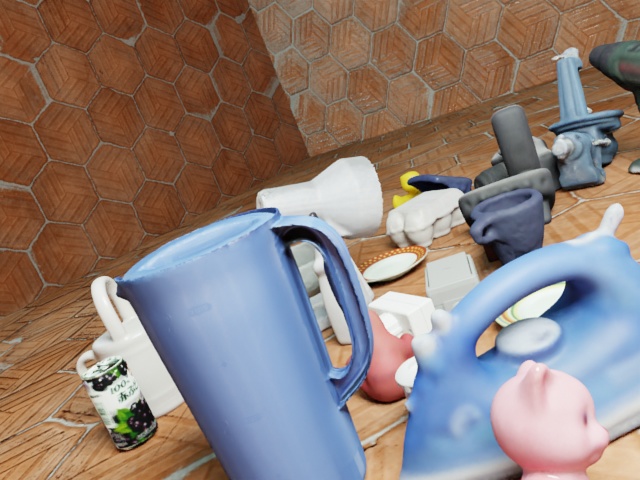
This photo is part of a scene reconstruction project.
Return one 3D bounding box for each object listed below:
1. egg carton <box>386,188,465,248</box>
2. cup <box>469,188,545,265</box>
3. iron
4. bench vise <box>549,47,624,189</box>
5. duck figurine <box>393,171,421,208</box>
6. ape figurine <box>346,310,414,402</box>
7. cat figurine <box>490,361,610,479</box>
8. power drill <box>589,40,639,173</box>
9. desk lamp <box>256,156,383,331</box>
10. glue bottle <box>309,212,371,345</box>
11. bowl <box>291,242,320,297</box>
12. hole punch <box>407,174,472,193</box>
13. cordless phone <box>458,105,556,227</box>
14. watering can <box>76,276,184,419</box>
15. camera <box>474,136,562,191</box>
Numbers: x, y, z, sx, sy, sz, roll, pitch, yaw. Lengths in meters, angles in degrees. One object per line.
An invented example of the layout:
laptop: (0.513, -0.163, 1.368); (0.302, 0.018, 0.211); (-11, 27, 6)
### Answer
egg carton: (0.194, -0.041, 1.033); (0.151, 0.069, 0.107); (-30, 15, -30)
cup: (0.243, -0.002, 0.737); (0.118, 0.095, 0.091); (-30, 15, -32)
iron: (0.155, 0.081, 0.441); (0.258, 0.141, 0.118); (-24, 13, -10)
bench vise: (0.444, -0.210, 0.966); (0.121, 0.220, 0.208); (-15, 15, 28)
duck figurine: (0.201, -0.106, 1.246); (0.104, 0.086, 0.078); (-13, 16, 35)
ape figurine: (0.060, 0.112, 0.585); (0.077, 0.092, 0.076); (-18, 14, 16)
cat figurine: (0.128, 0.131, 0.337); (0.067, 0.118, 0.128); (-10, 18, 43)
power drill: (0.505, -0.209, 0.887); (0.075, 0.208, 0.229); (-22, 13, 1)
desk lamp: (0.008, 0.003, 0.839); (0.203, 0.214, 0.117); (-26, 14, -16)
glue bottle: (0.020, 0.044, 0.742); (0.037, 0.173, 0.078); (-15, 15, 28)
bowl: (-0.035, 0.063, 0.980); (0.167, 0.075, 0.167); (-21, 13, 5)
hole punch: (0.244, -0.104, 1.156); (0.101, 0.091, 0.108); (-28, 14, -25)
cordless phone: (0.279, -0.106, 0.897); (0.147, 0.185, 0.094); (-19, 13, 13)
watering can: (-0.245, 0.133, 0.774); (0.173, 0.194, 0.100); (-28, 14, -24)
camera: (0.346, -0.125, 1.051); (0.137, 0.101, 0.143); (-23, 13, -4)
